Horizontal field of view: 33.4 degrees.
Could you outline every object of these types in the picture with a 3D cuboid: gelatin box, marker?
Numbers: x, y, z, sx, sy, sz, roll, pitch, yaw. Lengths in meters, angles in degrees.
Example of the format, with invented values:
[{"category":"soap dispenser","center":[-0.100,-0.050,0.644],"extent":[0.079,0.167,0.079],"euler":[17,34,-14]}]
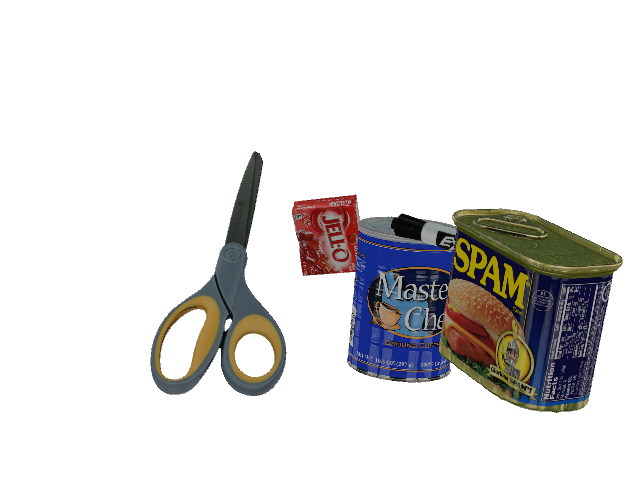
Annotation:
[{"category":"gelatin box","center":[0.010,-0.005,1.222],"extent":[0.073,0.089,0.030],"euler":[-5,29,7]},{"category":"marker","center":[0.110,0.001,0.824],"extent":[0.121,0.020,0.020],"euler":[16,8,27]}]

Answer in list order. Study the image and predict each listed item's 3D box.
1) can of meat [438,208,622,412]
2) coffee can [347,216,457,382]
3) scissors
[{"category":"can of meat","center":[0.110,0.037,0.587],"extent":[0.057,0.084,0.102],"euler":[-2,19,-26]},{"category":"coffee can","center":[0.082,0.055,1.036],"extent":[0.103,0.140,0.103],"euler":[4,11,-1]},{"category":"scissors","center":[-0.045,0.025,0.729],"extent":[0.096,0.201,0.016],"euler":[21,-33,11]}]
